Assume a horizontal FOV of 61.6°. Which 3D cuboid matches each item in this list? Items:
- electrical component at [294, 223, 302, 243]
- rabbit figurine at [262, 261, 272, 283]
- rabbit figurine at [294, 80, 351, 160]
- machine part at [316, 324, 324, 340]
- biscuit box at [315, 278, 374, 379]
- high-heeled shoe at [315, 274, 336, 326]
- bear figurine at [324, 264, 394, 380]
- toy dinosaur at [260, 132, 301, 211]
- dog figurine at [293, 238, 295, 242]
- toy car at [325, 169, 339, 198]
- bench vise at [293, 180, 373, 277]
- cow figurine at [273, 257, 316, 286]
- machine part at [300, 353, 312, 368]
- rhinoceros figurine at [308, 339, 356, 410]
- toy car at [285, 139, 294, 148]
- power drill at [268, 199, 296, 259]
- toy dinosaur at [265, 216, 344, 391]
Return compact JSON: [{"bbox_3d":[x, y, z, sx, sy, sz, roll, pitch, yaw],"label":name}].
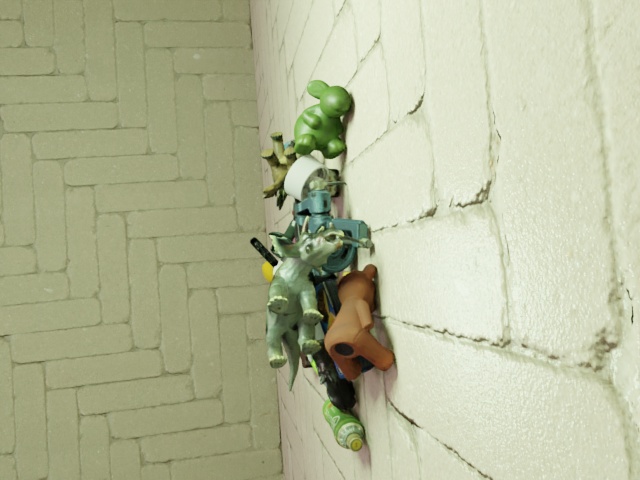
[{"bbox_3d":[-0.003,-0.004,1.347,0.058,0.115,0.134,119,146,-63],"label":"electrical component"},{"bbox_3d":[-0.104,0.114,1.765,0.122,0.173,0.162,127,142,-68],"label":"rabbit figurine"},{"bbox_3d":[0.022,-0.286,1.212,0.170,0.121,0.159,134,141,-51],"label":"rabbit figurine"},{"bbox_3d":[-0.024,0.203,1.475,0.243,0.079,0.079,65,177,-21],"label":"machine part"},{"bbox_3d":[0.046,0.184,1.129,0.059,0.063,0.202,-36,68,45],"label":"biscuit box"},{"bbox_3d":[-0.012,0.163,1.367,0.145,0.086,0.249,87,-162,-48],"label":"high-heeled shoe"},{"bbox_3d":[0.077,0.152,1.052,0.131,0.120,0.196,48,-144,-21],"label":"bear figurine"},{"bbox_3d":[-0.076,-0.193,1.447,0.471,0.105,0.198,-65,-24,-60],"label":"toy dinosaur"},{"bbox_3d":[-0.026,0.018,1.508,0.192,0.108,0.219,-105,18,-48],"label":"dog figurine"},{"bbox_3d":[0.007,-0.151,1.394,0.202,0.056,0.073,-142,49,-75],"label":"toy car"},{"bbox_3d":[0.035,-0.023,1.166,0.241,0.129,0.223,7,92,58],"label":"bench vise"},{"bbox_3d":[-0.037,0.099,1.253,0.167,0.068,0.098,54,139,23],"label":"cow figurine"},{"bbox_3d":[-0.040,0.351,1.823,0.179,0.056,0.179,176,89,-80],"label":"machine part"},{"bbox_3d":[0.025,0.319,1.278,0.112,0.073,0.190,-92,-19,-73],"label":"rhinoceros figurine"},{"bbox_3d":[-0.097,-0.241,1.687,0.109,0.103,0.161,-30,-54,-51],"label":"toy car"},{"bbox_3d":[-0.082,-0.056,1.651,0.207,0.086,0.231,-65,-18,-44],"label":"power drill"},{"bbox_3d":[-0.060,0.129,1.113,0.192,0.131,0.404,-94,14,-47],"label":"toy dinosaur"}]
